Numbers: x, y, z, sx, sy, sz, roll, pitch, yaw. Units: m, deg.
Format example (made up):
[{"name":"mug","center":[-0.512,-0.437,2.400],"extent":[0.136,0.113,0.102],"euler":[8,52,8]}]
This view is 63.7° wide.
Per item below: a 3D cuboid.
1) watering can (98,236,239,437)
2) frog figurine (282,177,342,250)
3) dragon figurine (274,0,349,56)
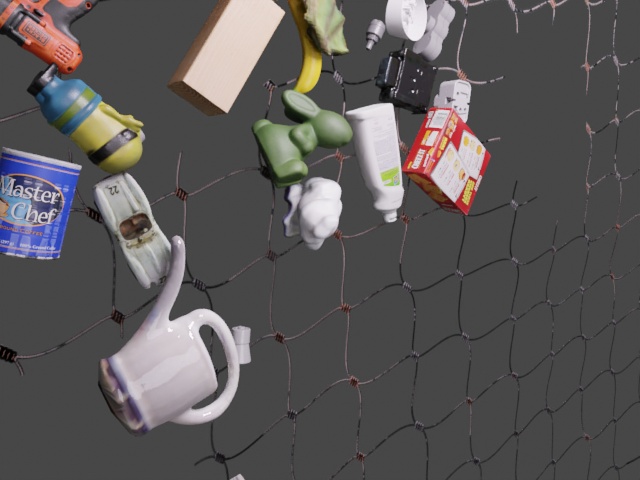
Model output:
[{"name":"watering can","center":[-0.260,0.181,0.859],"extent":[0.227,0.104,0.342],"euler":[-28,115,-26]},{"name":"frog figurine","center":[0.003,-0.049,0.971],"extent":[0.121,0.160,0.138],"euler":[25,84,-33]},{"name":"dragon figurine","center":[0.033,-0.470,0.973],"extent":[0.410,0.123,0.241],"euler":[3,103,-44]}]
